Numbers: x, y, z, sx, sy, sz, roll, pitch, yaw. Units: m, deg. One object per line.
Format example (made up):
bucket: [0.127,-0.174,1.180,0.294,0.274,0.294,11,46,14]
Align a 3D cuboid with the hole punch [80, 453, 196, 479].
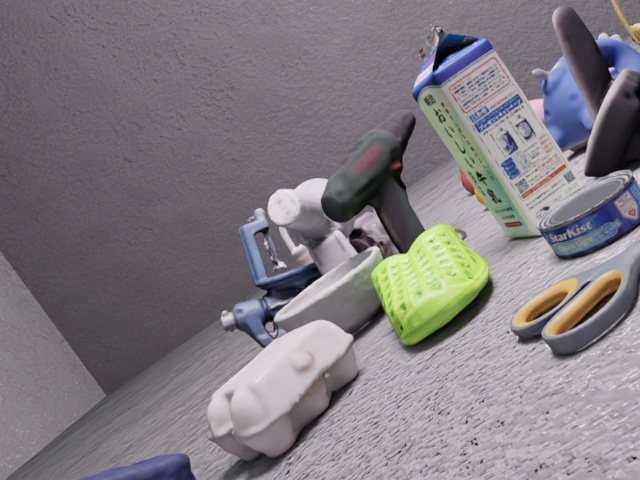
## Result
hole punch: [-0.166,0.222,0.496,0.108,0.091,0.101,-33,3,42]

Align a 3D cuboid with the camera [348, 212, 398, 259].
camera: [0.072,0.020,1.071,0.137,0.101,0.143,-37,3,-39]

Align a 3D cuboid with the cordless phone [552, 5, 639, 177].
cordless phone: [0.299,-0.170,0.635,0.094,0.185,0.148,-33,3,35]

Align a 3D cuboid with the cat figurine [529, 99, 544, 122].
cat figurine: [0.366,-0.193,0.974,0.067,0.118,0.128,-35,2,-4]

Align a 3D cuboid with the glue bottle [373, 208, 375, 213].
glue bottle: [0.135,-0.075,1.194,0.078,0.173,0.037,-36,3,-19]

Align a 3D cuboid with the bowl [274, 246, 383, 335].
bowl: [0.027,0.084,0.745,0.167,0.075,0.167,-35,2,2]

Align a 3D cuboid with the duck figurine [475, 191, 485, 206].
duck figurine: [0.281,-0.110,0.908,0.104,0.086,0.077,-35,3,-5]

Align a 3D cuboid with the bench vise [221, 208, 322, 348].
bench vise: [-0.092,0.066,0.999,0.208,0.220,0.121,-37,3,-32]

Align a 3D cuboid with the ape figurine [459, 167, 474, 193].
ape figurine: [0.312,-0.148,1.163,0.076,0.092,0.078,-34,3,19]

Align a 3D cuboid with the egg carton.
egg carton: [-0.034,0.139,0.542,0.151,0.069,0.107,-37,3,-43]

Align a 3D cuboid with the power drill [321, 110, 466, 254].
power drill: [0.114,-0.064,0.829,0.230,0.208,0.075,-37,3,-36]

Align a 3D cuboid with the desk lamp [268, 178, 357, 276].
desk lamp: [0.008,0.003,0.915,0.118,0.213,0.203,-34,3,18]

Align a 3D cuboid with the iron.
iron: [0.422,-0.241,0.856,0.259,0.141,0.118,-36,3,-26]

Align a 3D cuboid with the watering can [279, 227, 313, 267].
watering can: [-0.012,0.017,1.180,0.101,0.194,0.172,-36,3,-28]
